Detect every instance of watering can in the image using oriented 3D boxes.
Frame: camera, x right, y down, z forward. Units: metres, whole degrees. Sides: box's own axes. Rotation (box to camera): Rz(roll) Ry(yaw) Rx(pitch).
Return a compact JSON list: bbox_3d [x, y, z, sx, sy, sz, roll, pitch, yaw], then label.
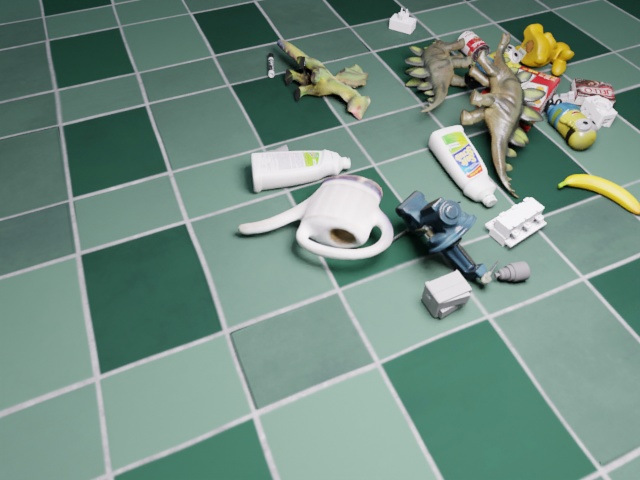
[{"bbox_3d":[0.004,-0.059,1.178,0.348,0.101,0.229,11,50,17],"label":"watering can"}]

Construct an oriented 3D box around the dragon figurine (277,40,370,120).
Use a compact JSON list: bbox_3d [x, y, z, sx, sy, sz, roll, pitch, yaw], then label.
[{"bbox_3d":[0.030,-0.509,1.584,0.243,0.119,0.419,-3,49,-25],"label":"dragon figurine"}]
